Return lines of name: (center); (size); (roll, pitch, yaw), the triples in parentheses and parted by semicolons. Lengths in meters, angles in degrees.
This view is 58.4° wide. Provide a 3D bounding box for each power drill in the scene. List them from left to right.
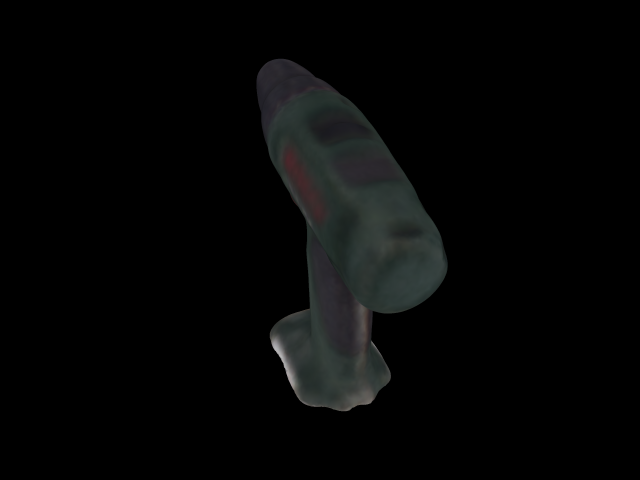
power drill: (0.004, 0.001, 0.400); (0.076, 0.208, 0.229); (-12, 33, -19)
